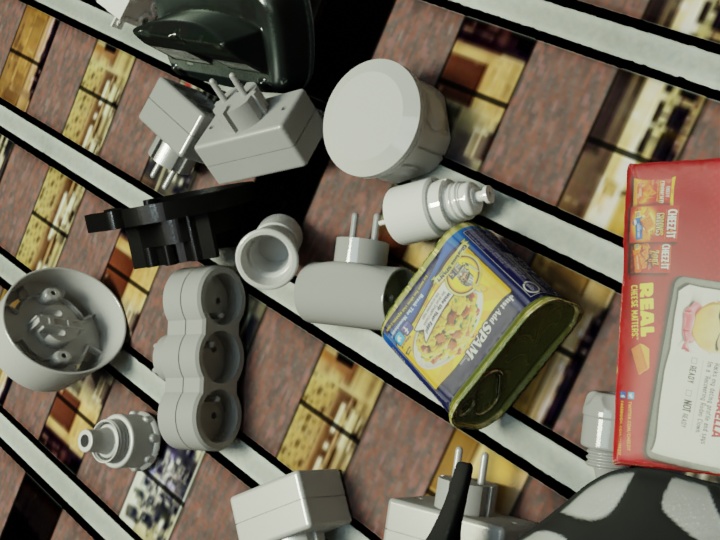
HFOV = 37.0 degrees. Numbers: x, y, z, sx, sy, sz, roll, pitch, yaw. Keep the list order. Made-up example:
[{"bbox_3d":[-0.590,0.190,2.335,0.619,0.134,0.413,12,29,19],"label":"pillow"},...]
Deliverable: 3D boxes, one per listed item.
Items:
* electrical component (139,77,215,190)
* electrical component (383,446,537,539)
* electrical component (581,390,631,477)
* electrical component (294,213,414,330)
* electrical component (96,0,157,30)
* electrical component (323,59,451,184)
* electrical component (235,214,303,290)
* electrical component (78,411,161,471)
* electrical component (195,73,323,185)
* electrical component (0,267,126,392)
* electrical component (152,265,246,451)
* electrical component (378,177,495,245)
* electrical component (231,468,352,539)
[{"bbox_3d":[-0.144,-0.101,0.858,0.066,0.047,0.076,42,107,34],"label":"electrical component"},{"bbox_3d":[0.064,0.148,0.661,0.083,0.047,0.075,6,86,38],"label":"electrical component"},{"bbox_3d":[0.144,0.101,0.617,0.035,0.035,0.061,6,89,38],"label":"electrical component"},{"bbox_3d":[0.000,0.000,0.735,0.077,0.044,0.079,4,85,37],"label":"electrical component"},{"bbox_3d":[-0.201,-0.242,0.927,0.055,0.048,0.066,38,105,27],"label":"electrical component"},{"bbox_3d":[0.019,-0.099,0.733,0.080,0.051,0.080,-7,79,36],"label":"electrical component"},{"bbox_3d":[-0.062,-0.017,0.771,0.044,0.065,0.044,1,107,4],"label":"electrical component"},{"bbox_3d":[-0.192,0.135,0.847,0.048,0.062,0.048,-7,78,36],"label":"electrical component"},{"bbox_3d":[-0.082,-0.111,0.786,0.083,0.075,0.047,-9,40,33],"label":"electrical component"},{"bbox_3d":[-0.253,0.049,0.888,0.064,0.099,0.099,-36,63,34],"label":"electrical component"},{"bbox_3d":[-0.132,0.067,0.819,0.074,0.052,0.138,-4,81,37],"label":"electrical component"},{"bbox_3d":[0.051,-0.041,0.706,0.078,0.040,0.040,-12,75,35],"label":"electrical component"},{"bbox_3d":[-0.043,0.183,0.736,0.066,0.047,0.076,-27,68,31],"label":"electrical component"}]
